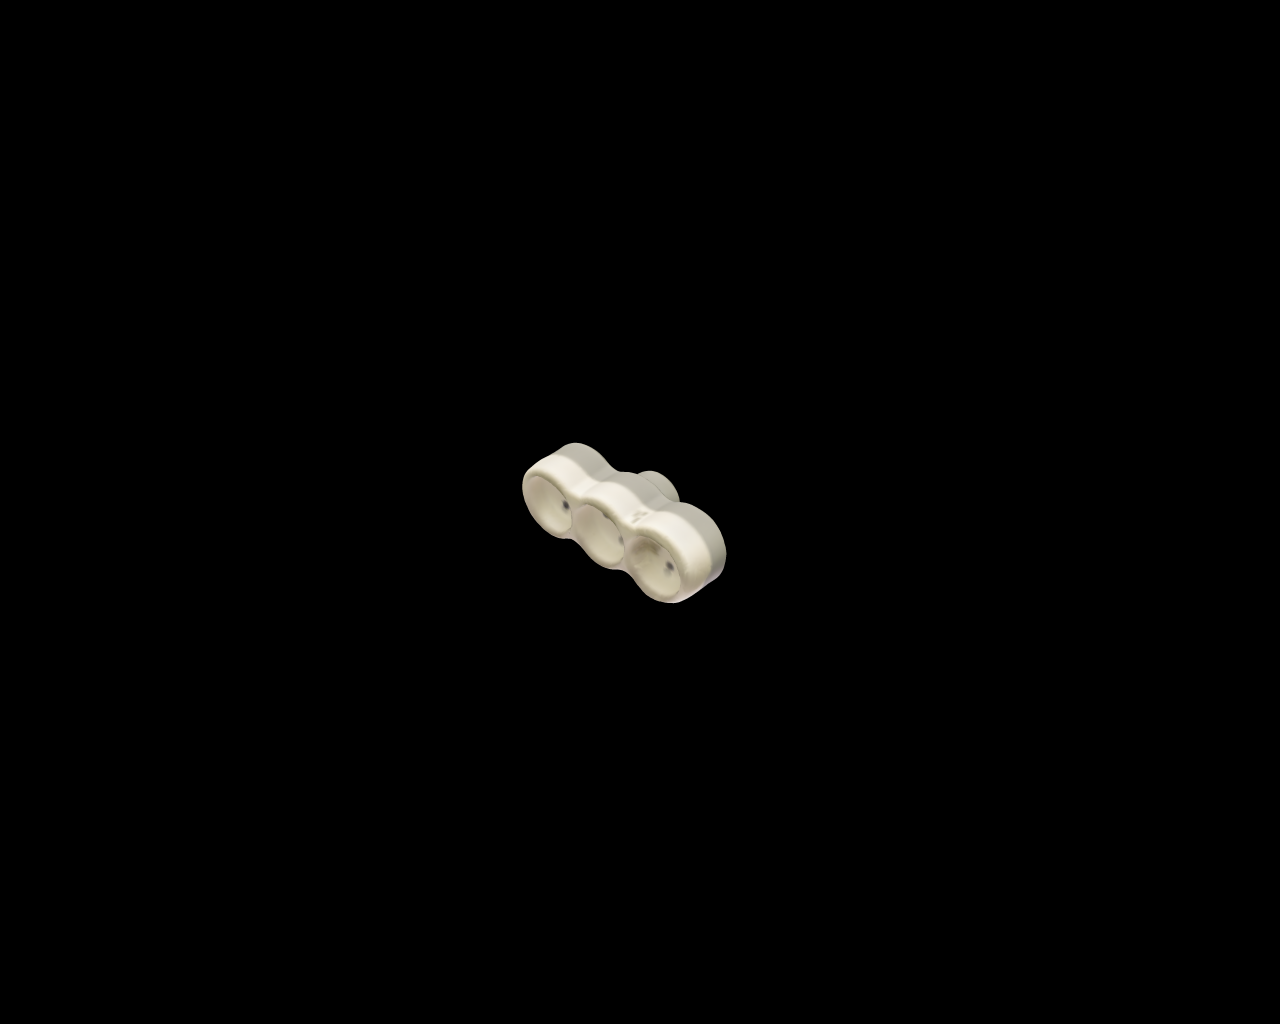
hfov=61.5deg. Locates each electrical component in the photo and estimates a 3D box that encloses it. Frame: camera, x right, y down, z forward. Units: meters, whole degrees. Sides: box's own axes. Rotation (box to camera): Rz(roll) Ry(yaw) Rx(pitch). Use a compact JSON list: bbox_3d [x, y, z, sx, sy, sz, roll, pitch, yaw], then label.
[{"bbox_3d":[0.001,-0.003,0.650,0.138,0.052,0.074,30,46,33],"label":"electrical component"}]
